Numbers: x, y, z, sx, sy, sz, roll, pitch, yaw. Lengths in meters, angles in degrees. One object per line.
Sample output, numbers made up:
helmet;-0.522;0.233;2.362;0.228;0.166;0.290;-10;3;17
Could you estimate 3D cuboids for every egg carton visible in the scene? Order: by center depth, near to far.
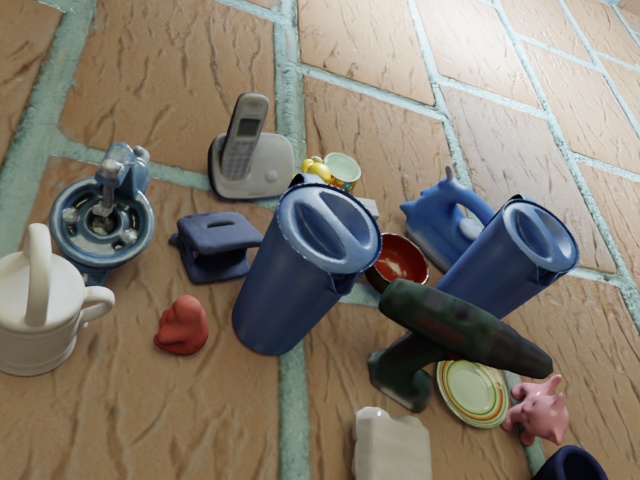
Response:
egg carton;0.089;0.292;0.731;0.107;0.069;0.150;17;48;-16

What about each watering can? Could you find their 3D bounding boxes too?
watering can;-0.312;0.062;0.606;0.173;0.194;0.100;-21;66;-39

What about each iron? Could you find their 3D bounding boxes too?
iron;0.275;-0.012;1.034;0.258;0.141;0.119;46;46;11

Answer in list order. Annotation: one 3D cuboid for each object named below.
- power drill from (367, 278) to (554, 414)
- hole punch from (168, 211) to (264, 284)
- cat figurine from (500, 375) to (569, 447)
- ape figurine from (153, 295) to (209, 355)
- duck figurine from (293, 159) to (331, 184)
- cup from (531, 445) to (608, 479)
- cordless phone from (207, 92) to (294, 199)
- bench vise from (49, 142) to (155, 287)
power drill;0.166;0.155;0.789;0.229;0.208;0.076;33;45;-1
hole punch;-0.148;-0.002;0.824;0.109;0.091;0.101;-10;59;-35
cat figurine;0.338;0.256;0.867;0.067;0.117;0.128;38;45;4
ape figurine;-0.172;0.101;0.725;0.076;0.092;0.078;44;46;10
duck figurine;-0.010;-0.090;0.977;0.078;0.086;0.104;-9;59;-34
cup;0.353;0.353;0.811;0.118;0.095;0.091;20;47;-14
cordless phone;-0.094;-0.152;0.911;0.148;0.185;0.094;-9;59;-34
bench vise;-0.267;-0.064;0.717;0.122;0.219;0.207;7;51;-24
